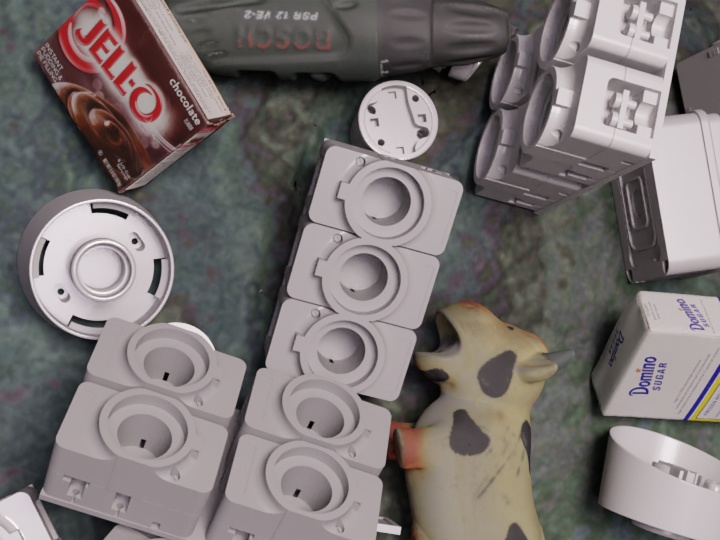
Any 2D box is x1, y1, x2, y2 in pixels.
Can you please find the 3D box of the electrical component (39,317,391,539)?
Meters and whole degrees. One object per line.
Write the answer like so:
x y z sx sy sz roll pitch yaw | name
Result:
-0.080 0.106 0.645 0.186 0.060 0.105 19 40 -8 | electrical component

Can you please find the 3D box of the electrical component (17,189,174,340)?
-0.171 -0.003 0.701 0.099 0.064 0.099 -2 95 -19 | electrical component

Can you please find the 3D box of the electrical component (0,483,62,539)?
-0.211 0.220 0.655 0.089 0.062 0.150 -26 89 -13 | electrical component

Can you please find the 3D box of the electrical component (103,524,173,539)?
-0.067 0.207 0.636 0.186 0.105 0.060 29 121 7 | electrical component

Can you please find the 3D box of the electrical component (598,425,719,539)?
0.213 0.147 0.733 0.099 0.099 0.064 17 87 -9 | electrical component

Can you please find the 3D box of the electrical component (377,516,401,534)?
-0.019 0.176 0.709 0.081 0.042 0.063 11 83 -9 | electrical component

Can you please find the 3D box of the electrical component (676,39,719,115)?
0.280 -0.123 0.777 0.048 0.100 0.099 -7 85 -25 | electrical component

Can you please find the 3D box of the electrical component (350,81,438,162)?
0.022 -0.098 0.747 0.055 0.047 0.055 1 83 -11 | electrical component

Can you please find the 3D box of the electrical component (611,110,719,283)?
0.223 -0.050 0.766 0.057 0.078 0.113 -7 85 -9 | electrical component

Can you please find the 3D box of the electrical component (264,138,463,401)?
0.000 0.000 0.700 0.089 0.061 0.150 15 100 -9 | electrical component

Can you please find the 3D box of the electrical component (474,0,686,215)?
0.132 -0.109 0.699 0.060 0.186 0.105 14 81 -9 | electrical component

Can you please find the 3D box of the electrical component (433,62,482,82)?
0.065 -0.167 0.766 0.055 0.048 0.066 37 78 3 | electrical component
